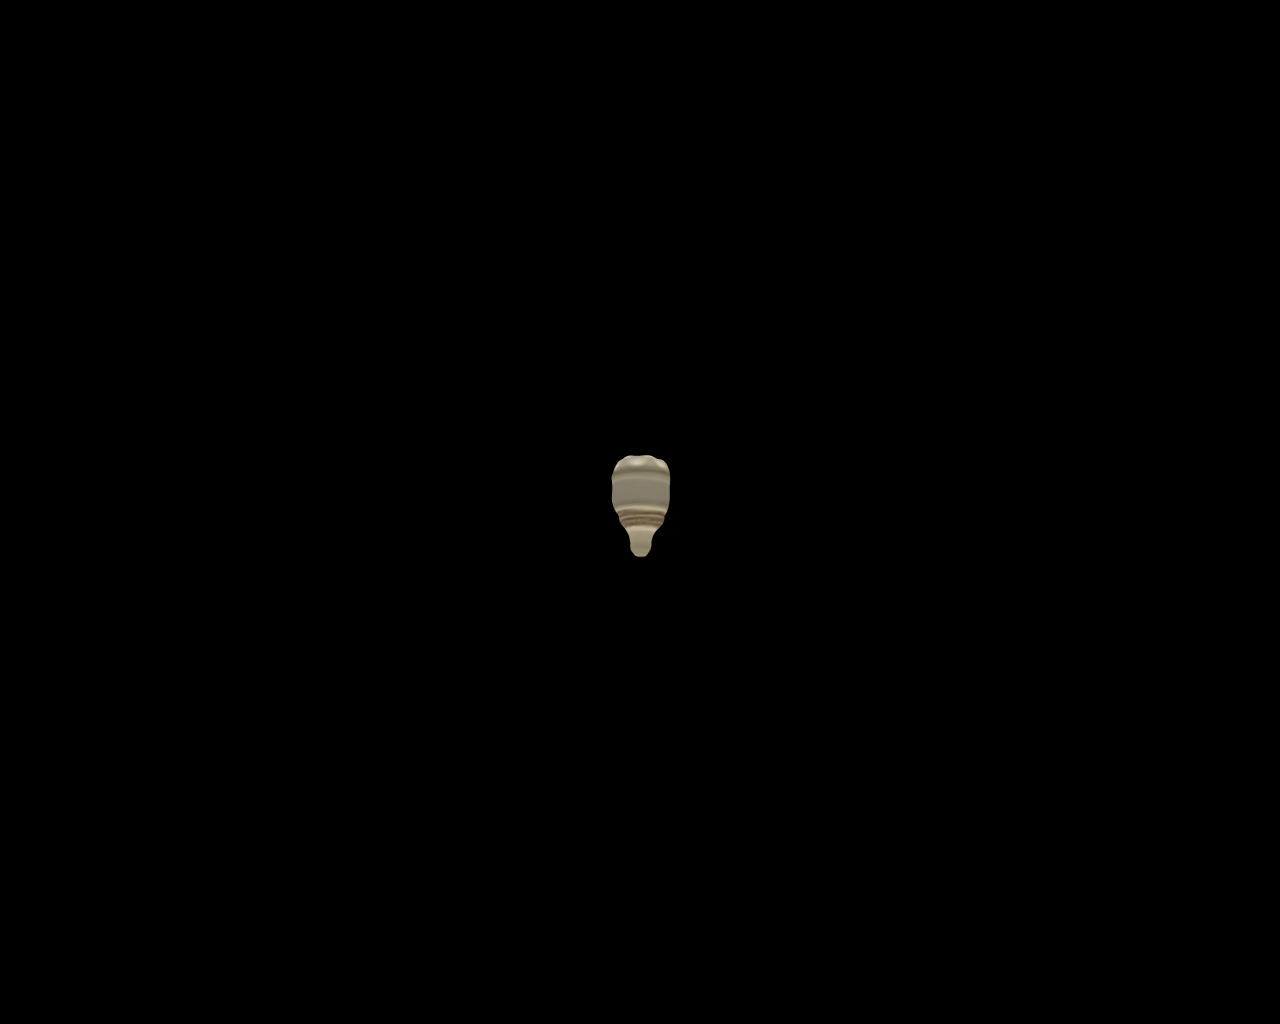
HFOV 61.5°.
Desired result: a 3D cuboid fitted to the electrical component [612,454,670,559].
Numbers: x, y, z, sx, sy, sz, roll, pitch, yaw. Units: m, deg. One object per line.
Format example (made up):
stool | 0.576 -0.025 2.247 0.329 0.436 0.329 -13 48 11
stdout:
electrical component | 0.001 -0.003 0.650 0.035 0.061 0.035 0 -11 0
